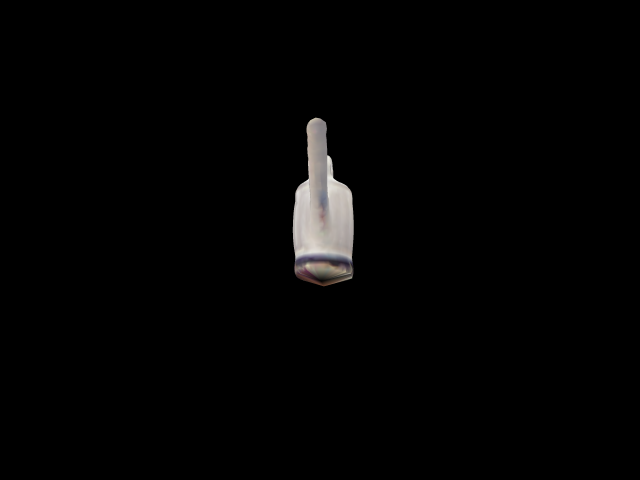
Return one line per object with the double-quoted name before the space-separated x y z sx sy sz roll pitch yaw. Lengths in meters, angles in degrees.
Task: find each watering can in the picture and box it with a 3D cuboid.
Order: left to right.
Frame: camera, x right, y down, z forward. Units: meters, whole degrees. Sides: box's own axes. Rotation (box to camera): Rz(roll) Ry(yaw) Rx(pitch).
"watering can" 0.003 -0.043 0.850 0.104 0.227 0.344 -1 -14 5
